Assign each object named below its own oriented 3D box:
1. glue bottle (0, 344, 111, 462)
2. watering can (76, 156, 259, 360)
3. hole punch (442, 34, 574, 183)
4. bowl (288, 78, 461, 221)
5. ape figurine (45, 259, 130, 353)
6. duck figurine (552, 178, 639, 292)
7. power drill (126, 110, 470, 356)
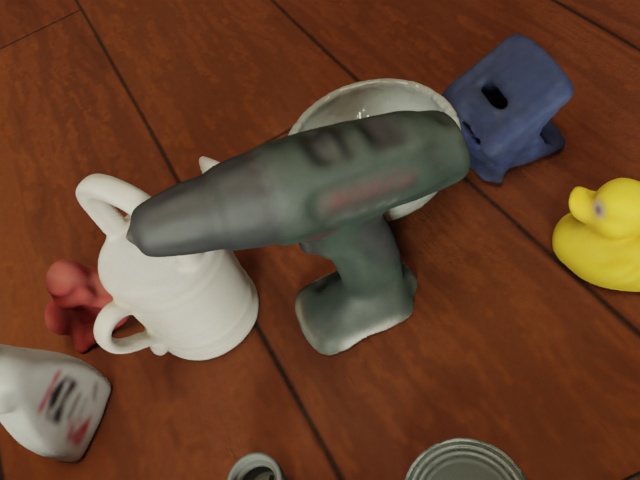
[{"bbox_3d":[-0.225,0.109,0.436,0.037,0.173,0.078,0,55,15],"label":"glue bottle"},{"bbox_3d":[-0.124,0.007,0.469,0.100,0.194,0.173,1,56,16],"label":"watering can"},{"bbox_3d":[0.176,-0.128,0.552,0.101,0.091,0.108,-23,53,-2],"label":"hole punch"},{"bbox_3d":[0.053,-0.075,0.557,0.167,0.075,0.167,-7,54,10],"label":"bowl"},{"bbox_3d":[-0.219,0.051,0.527,0.077,0.092,0.076,-1,55,14],"label":"ape figurine"},{"bbox_3d":[0.242,-0.011,0.454,0.104,0.086,0.077,22,64,28],"label":"duck figurine"},{"bbox_3d":[0.004,0.002,0.431,0.229,0.209,0.075,-27,53,-5],"label":"power drill"}]
